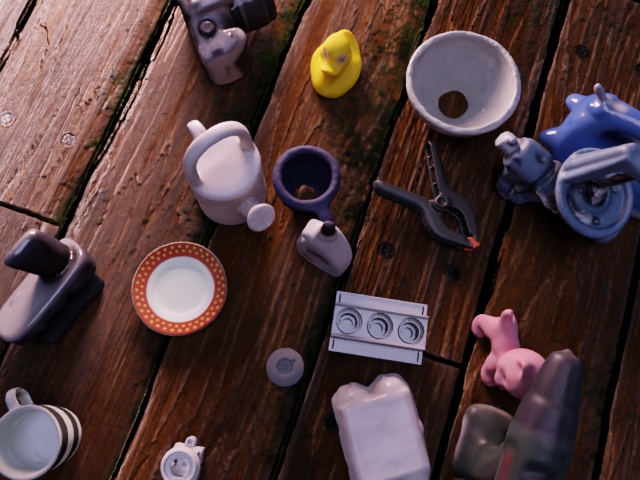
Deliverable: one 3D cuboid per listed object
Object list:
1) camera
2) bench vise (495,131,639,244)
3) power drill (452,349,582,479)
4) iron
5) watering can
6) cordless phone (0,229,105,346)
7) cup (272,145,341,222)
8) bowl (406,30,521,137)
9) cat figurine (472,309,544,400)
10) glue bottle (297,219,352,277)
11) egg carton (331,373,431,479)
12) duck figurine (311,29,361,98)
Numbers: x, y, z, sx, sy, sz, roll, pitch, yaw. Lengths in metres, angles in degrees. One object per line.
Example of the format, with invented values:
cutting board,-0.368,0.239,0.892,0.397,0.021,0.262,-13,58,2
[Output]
camera,-0.131,-0.331,0.854,0.137,0.101,0.143,-23,77,-7
bench vise,0.329,-0.077,0.744,0.207,0.220,0.121,16,76,2
power drill,0.223,0.243,0.664,0.075,0.208,0.230,17,76,3
iron,0.448,-0.116,0.799,0.258,0.141,0.119,37,77,7
watering can,-0.119,-0.089,0.744,0.172,0.194,0.101,32,77,6
cordless phone,-0.359,0.054,0.704,0.094,0.185,0.148,31,77,6
cup,-0.012,-0.061,0.792,0.092,0.095,0.117,-25,78,-8
bowl,0.205,-0.219,0.851,0.167,0.075,0.167,1,76,-2
cat figurine,0.251,0.150,0.735,0.067,0.118,0.128,-9,76,-4
glue bottle,0.007,0.003,0.736,0.078,0.173,0.037,29,77,6
egg carton,0.079,0.251,0.728,0.107,0.069,0.150,-14,76,-5
duck figurine,0.026,-0.276,0.853,0.077,0.086,0.104,19,76,3
